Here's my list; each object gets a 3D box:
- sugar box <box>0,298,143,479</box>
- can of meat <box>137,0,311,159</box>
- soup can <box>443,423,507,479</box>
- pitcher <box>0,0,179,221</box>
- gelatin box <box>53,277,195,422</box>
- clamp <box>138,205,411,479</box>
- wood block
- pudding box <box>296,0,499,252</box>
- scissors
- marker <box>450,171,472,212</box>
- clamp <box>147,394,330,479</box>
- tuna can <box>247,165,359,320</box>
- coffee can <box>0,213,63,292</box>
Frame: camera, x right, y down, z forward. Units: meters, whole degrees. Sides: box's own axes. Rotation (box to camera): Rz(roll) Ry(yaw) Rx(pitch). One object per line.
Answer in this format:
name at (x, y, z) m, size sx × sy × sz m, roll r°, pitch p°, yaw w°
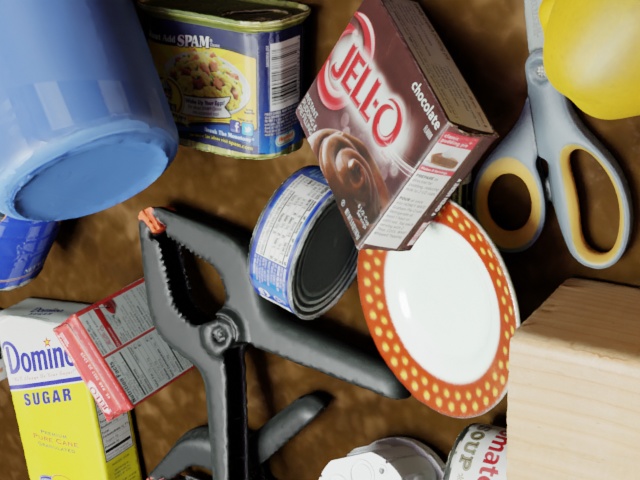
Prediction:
sugar box at (-0.191, 0.136, 0.824) m, size 0.093 × 0.048 × 0.176 m, roll 3°, pitch 111°, yaw 34°
can of meat at (-0.057, -0.099, 0.632) m, size 0.102 × 0.057 × 0.084 m, roll 16°, pitch 118°, yaw 29°
soup can at (0.127, 0.146, 0.599) m, size 0.102 × 0.068 × 0.068 m, roll 9°, pitch 113°, yaw 31°
pitcher at (-0.179, -0.132, 0.613) m, size 0.243 × 0.144 × 0.149 m, roll 66°, pitch 155°, yaw 15°
gelatin box at (-0.127, 0.071, 0.727) m, size 0.030 × 0.089 × 0.073 m, roll -32°, pitch 89°, yaw 38°
clamp at (-0.059, 0.070, 0.695) m, size 0.210 × 0.036 × 0.165 m, roll 49°, pitch 112°, yaw 17°
wood block at (0.202, 0.089, 0.511) m, size 0.206 × 0.090 × 0.090 m, roll 10°, pitch 114°, yaw 31°
pudding box at (0.036, -0.063, 0.565) m, size 0.090 × 0.039 × 0.113 m, roll -56°, pitch 44°, yaw 36°
scissors at (0.103, -0.076, 0.559) m, size 0.096 × 0.016 × 0.202 m, roll -17°, pitch 98°, yaw 37°
marker at (0.076, -0.016, 0.599) m, size 0.020 × 0.020 × 0.121 m, roll 12°, pitch 115°, yaw 30°
clamp at (-0.050, 0.157, 0.743) m, size 0.172 × 0.039 × 0.120 m, roll 2°, pitch 103°, yaw 27°
tuna can at (-0.004, 0.001, 0.618) m, size 0.034 × 0.085 × 0.086 m, roll 26°, pitch 121°, yaw 26°
coffee can at (-0.217, -0.048, 0.731) m, size 0.103 × 0.102 × 0.140 m, roll 43°, pitch 126°, yaw 13°
